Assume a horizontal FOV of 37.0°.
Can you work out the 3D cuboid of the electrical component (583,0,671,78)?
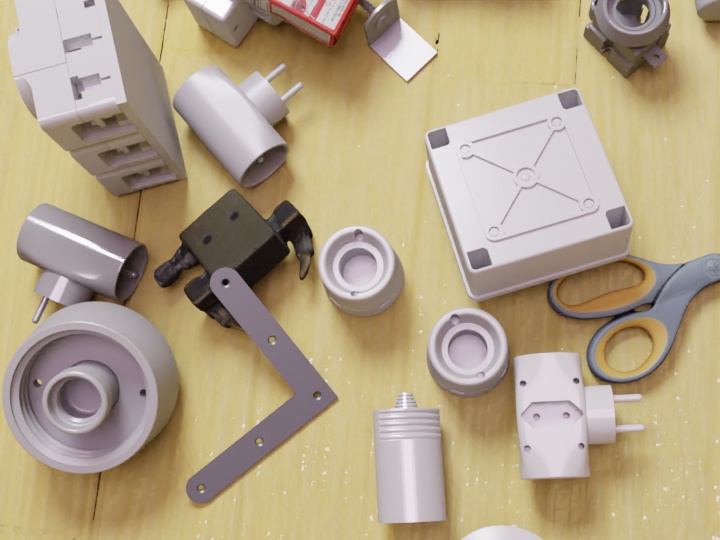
[{"bbox_3d":[0.182,-0.166,0.725,0.048,0.055,0.066,-40,77,-3],"label":"electrical component"}]

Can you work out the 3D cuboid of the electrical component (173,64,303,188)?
[{"bbox_3d":[-0.076,-0.110,0.745,0.079,0.044,0.077,-40,77,-3],"label":"electrical component"}]

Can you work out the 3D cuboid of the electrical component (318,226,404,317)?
[{"bbox_3d":[0.000,0.000,0.713,0.055,0.047,0.055,-1,78,6],"label":"electrical component"}]

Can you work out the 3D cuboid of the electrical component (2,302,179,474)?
[{"bbox_3d":[-0.175,0.078,0.691,0.108,0.060,0.108,0,98,1],"label":"electrical component"}]

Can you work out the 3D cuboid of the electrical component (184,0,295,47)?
[{"bbox_3d":[-0.068,-0.198,0.762,0.076,0.047,0.083,33,83,11],"label":"electrical component"}]

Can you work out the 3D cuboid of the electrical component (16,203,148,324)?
[{"bbox_3d":[-0.197,0.004,0.735,0.077,0.043,0.079,22,82,10],"label":"electrical component"}]

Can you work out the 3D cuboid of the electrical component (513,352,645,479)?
[{"bbox_3d":[0.139,0.092,0.680,0.079,0.043,0.077,-4,78,8],"label":"electrical component"}]

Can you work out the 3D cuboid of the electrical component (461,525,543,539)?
[{"bbox_3d":[0.088,0.197,0.660,0.080,0.051,0.080,-1,78,6],"label":"electrical component"}]

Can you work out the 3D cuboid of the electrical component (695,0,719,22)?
[{"bbox_3d":[0.246,-0.207,0.734,0.040,0.040,0.078,-7,78,4],"label":"electrical component"}]

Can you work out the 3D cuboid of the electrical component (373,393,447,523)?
[{"bbox_3d":[0.031,0.119,0.686,0.043,0.043,0.081,-4,78,5],"label":"electrical component"}]

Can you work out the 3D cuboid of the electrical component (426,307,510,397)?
[{"bbox_3d":[0.070,0.052,0.694,0.055,0.047,0.055,-1,78,6],"label":"electrical component"}]

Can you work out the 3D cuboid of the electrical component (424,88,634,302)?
[{"bbox_3d":[0.107,-0.049,0.698,0.109,0.056,0.108,-17,67,1],"label":"electrical component"}]

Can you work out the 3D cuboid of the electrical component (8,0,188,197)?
[{"bbox_3d":[-0.169,-0.114,0.702,0.062,0.150,0.089,-15,77,1],"label":"electrical component"}]
